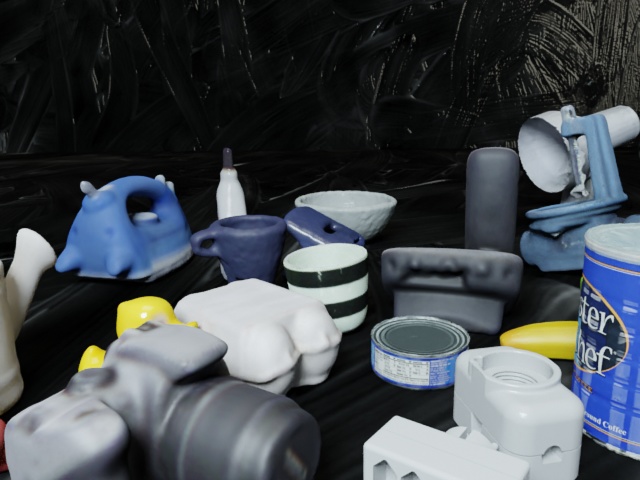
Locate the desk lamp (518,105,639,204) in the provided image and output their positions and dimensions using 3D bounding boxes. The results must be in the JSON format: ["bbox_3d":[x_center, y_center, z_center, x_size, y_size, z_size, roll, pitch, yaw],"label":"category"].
[{"bbox_3d":[0.418,-0.101,0.902,0.203,0.214,0.117,-6,15,-17],"label":"desk lamp"}]

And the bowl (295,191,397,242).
[{"bbox_3d":[0.042,-0.033,0.941,0.167,0.075,0.167,-1,14,0],"label":"bowl"}]

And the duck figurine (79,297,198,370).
[{"bbox_3d":[-0.142,0.087,0.458,0.104,0.086,0.077,0,14,5],"label":"duck figurine"}]

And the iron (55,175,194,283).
[{"bbox_3d":[-0.252,-0.029,0.812,0.118,0.141,0.259,3,15,16],"label":"iron"}]

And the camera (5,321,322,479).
[{"bbox_3d":[-0.079,0.111,0.330,0.136,0.101,0.143,8,17,31],"label":"camera"}]

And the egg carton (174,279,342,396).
[{"bbox_3d":[-0.060,0.084,0.500,0.149,0.069,0.107,13,20,43],"label":"egg carton"}]

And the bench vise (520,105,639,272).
[{"bbox_3d":[0.356,-0.054,0.709,0.206,0.220,0.122,9,17,34],"label":"bench vise"}]

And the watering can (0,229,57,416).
[{"bbox_3d":[-0.292,0.038,0.442,0.100,0.194,0.173,2,15,10],"label":"watering can"}]

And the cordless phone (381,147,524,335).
[{"bbox_3d":[0.138,-0.005,0.600,0.147,0.185,0.094,2,15,11],"label":"cordless phone"}]

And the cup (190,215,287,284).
[{"bbox_3d":[-0.094,0.025,0.681,0.118,0.095,0.091,-10,17,-32],"label":"cup"}]

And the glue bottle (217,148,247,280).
[{"bbox_3d":[-0.119,-0.037,0.767,0.037,0.173,0.078,-6,15,-17],"label":"glue bottle"}]

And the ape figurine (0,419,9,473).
[{"bbox_3d":[-0.239,0.108,0.371,0.076,0.092,0.077,-9,16,-27],"label":"ape figurine"}]

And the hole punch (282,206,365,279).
[{"bbox_3d":[0.007,0.003,0.770,0.101,0.091,0.109,3,15,16],"label":"hole punch"}]
